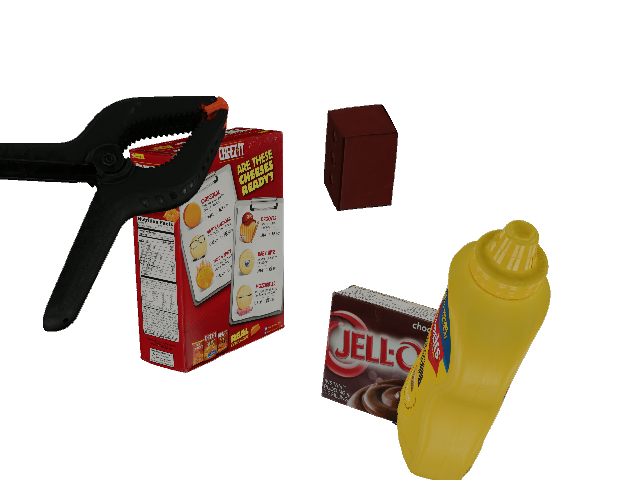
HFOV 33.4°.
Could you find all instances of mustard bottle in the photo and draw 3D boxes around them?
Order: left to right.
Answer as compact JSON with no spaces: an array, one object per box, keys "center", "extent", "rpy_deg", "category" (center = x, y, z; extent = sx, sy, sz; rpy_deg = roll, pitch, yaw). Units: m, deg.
[{"center":[0.092,0.057,0.626],"extent":[0.058,0.096,0.192],"rpy_deg":[14,-41,1],"category":"mustard bottle"}]

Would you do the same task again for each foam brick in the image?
[{"center":[0.035,-0.073,0.947],"extent":[0.051,0.078,0.053],"rpy_deg":[-5,35,-12],"category":"foam brick"}]

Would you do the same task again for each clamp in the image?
[{"center":[-0.146,-0.037,0.744],"extent":[0.209,0.165,0.036],"rpy_deg":[-25,-23,-23],"category":"clamp"}]

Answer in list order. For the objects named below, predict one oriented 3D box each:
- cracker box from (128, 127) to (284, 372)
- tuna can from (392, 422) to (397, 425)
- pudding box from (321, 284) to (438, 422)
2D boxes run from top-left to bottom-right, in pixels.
[{"center":[-0.109,0.004,1.064],"extent":[0.072,0.214,0.163],"rpy_deg":[9,17,34],"category":"cracker box"},{"center":[0.101,0.168,1.211],"extent":[0.034,0.086,0.086],"rpy_deg":[-5,-2,26],"category":"tuna can"},{"center":[0.059,0.093,0.837],"extent":[0.114,0.090,0.039],"rpy_deg":[14,19,28],"category":"pudding box"}]
